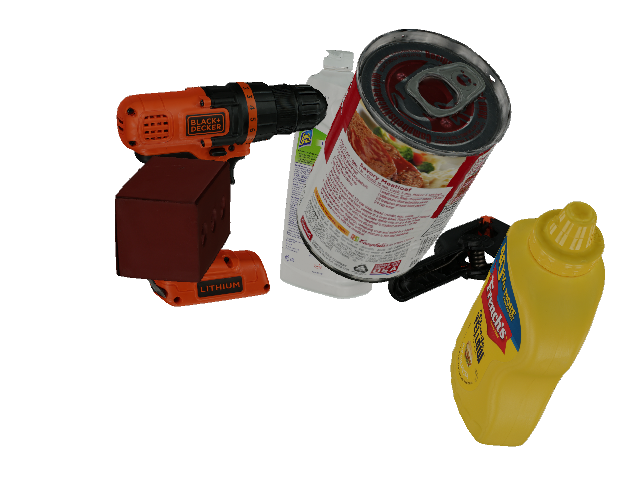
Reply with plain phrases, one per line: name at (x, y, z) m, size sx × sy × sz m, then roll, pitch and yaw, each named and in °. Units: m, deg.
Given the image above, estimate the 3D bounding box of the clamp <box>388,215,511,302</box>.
clamp at (0.140, 0.017, 0.904) m, size 0.120 × 0.039 × 0.171 m, roll 9°, pitch 24°, yaw 23°

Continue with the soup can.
soup can at (0.034, -0.035, 0.479) m, size 0.068 × 0.068 × 0.102 m, roll 0°, pitch -34°, yaw -19°

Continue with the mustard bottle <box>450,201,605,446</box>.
mustard bottle at (0.130, 0.043, 0.657) m, size 0.058 × 0.096 × 0.192 m, roll 6°, pitch -38°, yaw -6°

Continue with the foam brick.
foam brick at (-0.089, -0.015, 0.653) m, size 0.051 × 0.053 × 0.078 m, roll 6°, pitch 25°, yaw 8°

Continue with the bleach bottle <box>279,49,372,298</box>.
bleach bottle at (0.015, -0.072, 1.124) m, size 0.103 × 0.251 × 0.067 m, roll 15°, pitch 16°, yaw 35°

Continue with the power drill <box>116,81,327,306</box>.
power drill at (-0.082, -0.044, 0.922) m, size 0.184 × 0.188 × 0.057 m, roll -7°, pitch 21°, yaw -22°
